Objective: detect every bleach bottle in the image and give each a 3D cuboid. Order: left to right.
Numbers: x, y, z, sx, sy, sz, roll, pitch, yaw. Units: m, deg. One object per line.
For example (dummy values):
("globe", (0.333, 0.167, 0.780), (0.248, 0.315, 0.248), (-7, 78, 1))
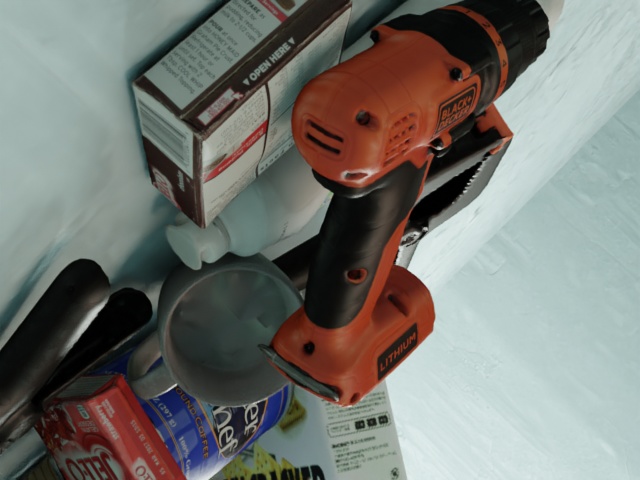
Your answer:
("bleach bottle", (0.022, -0.069, 0.581), (0.250, 0.068, 0.103), (-38, 168, -26))

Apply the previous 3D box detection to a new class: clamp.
("clamp", (-0.151, 0.077, 0.534), (0.171, 0.039, 0.120), (-44, 166, 3))
("clamp", (0.040, -0.011, 0.690), (0.164, 0.036, 0.210), (-10, 153, -41))

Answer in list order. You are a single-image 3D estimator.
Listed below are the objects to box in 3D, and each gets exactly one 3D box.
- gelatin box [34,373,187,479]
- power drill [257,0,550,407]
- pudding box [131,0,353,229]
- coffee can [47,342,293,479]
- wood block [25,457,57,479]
("gelatin box", (-0.123, 0.113, 0.597), (0.030, 0.073, 0.089), (-38, -164, -36))
("power drill", (0.041, -0.023, 0.523), (0.184, 0.057, 0.188), (-32, 143, -45))
("pudding box", (-0.033, -0.061, 0.459), (0.090, 0.039, 0.113), (-45, 173, -16))
("coffee can", (-0.097, 0.113, 0.709), (0.103, 0.103, 0.140), (-52, 168, 34))
("wood block", (-0.139, 0.240, 0.808), (0.090, 0.090, 0.206), (-45, 140, -18))
